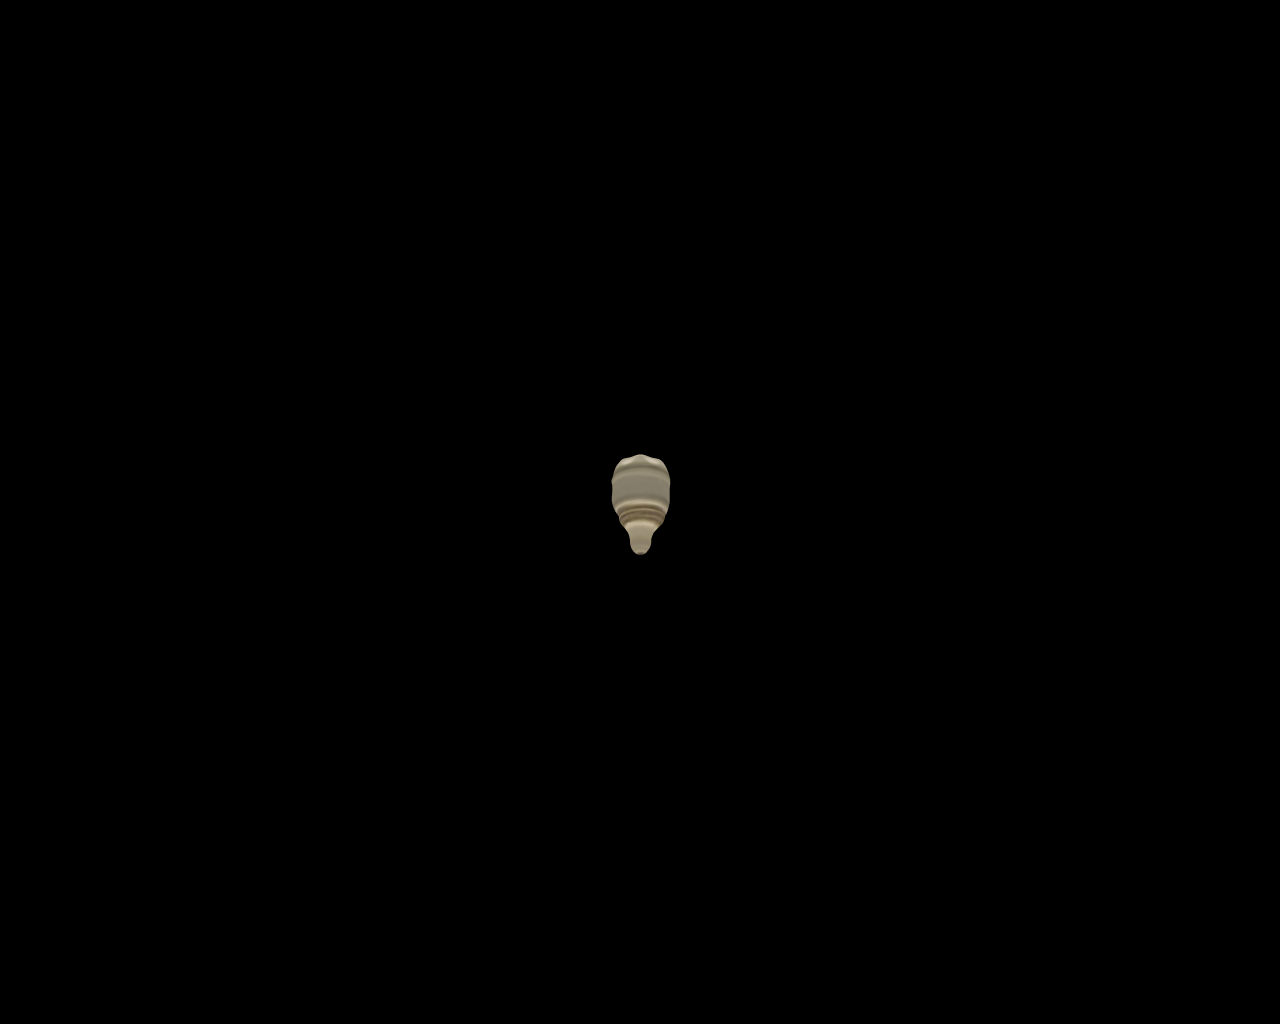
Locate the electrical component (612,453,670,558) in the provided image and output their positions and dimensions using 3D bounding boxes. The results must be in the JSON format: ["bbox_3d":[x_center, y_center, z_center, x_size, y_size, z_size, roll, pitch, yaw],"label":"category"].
[{"bbox_3d":[0.001,-0.003,0.650,0.035,0.061,0.035,0,-24,0],"label":"electrical component"}]
